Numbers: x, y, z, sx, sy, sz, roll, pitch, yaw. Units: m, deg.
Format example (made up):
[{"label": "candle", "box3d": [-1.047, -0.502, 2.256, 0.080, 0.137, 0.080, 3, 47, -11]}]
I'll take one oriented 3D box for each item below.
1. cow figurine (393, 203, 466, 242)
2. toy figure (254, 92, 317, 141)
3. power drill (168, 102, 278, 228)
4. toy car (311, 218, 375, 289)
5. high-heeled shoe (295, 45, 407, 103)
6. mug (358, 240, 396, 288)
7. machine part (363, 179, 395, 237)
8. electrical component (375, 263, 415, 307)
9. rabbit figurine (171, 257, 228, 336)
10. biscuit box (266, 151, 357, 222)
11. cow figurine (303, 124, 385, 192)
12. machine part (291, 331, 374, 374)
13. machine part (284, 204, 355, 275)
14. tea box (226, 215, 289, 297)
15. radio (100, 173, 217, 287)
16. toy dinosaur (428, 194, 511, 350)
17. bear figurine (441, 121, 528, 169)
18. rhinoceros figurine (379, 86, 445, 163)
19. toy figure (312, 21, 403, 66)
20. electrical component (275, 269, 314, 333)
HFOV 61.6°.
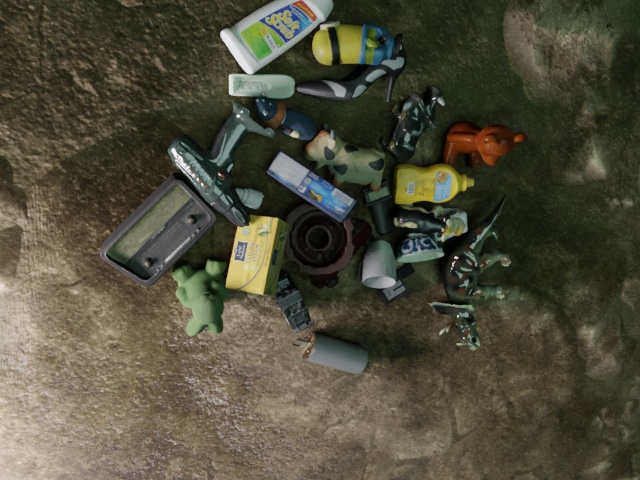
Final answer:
[{"label": "cow figurine", "box3d": [0.265, -0.042, 1.300, 0.168, 0.098, 0.068, 14, 113, 14]}, {"label": "toy figure", "box3d": [-0.078, -0.257, 1.143, 0.154, 0.064, 0.057, 18, 120, -34]}, {"label": "power drill", "box3d": [-0.182, -0.167, 1.129, 0.232, 0.086, 0.207, 40, 97, -15]}, {"label": "toy car", "box3d": [0.049, 0.033, 1.314, 0.202, 0.053, 0.089, -49, 138, 4]}, {"label": "high-heeled shoe", "box3d": [0.071, -0.373, 1.156, 0.249, 0.086, 0.145, -1, 101, -19]}, {"label": "mug", "box3d": [0.141, 0.060, 1.337, 0.080, 0.109, 0.107, 23, 60, -32]}, {"label": "machine part", "box3d": [0.150, -0.074, 1.319, 0.084, 0.039, 0.138, -27, 115, -18]}, {"label": "electrical component", "box3d": [0.200, 0.111, 1.399, 0.119, 0.048, 0.074, -30, 118, -2]}, {"label": "rabbit figurine", "box3d": [-0.260, 0.134, 1.174, 0.121, 0.170, 0.159, -1, 110, -19]}, {"label": "biscuit box", "box3d": [-0.017, -0.115, 1.180, 0.203, 0.063, 0.059, 34, 89, -1]}, {"label": "cow figurine", "box3d": [0.056, -0.186, 1.215, 0.195, 0.086, 0.127, 6, 114, -19]}, {"label": "machine part", "box3d": [0.038, 0.294, 1.396, 0.243, 0.079, 0.079, 21, 102, -24]}, {"label": "machine part", "box3d": [-0.003, -0.004, 1.241, 0.179, 0.056, 0.179, 0, 92, 1]}, {"label": "tea box", "box3d": [-0.137, 0.033, 1.183, 0.098, 0.068, 0.169, 6, 82, 19]}, {"label": "radio", "box3d": [-0.338, -0.018, 1.142, 0.229, 0.073, 0.131, -44, 117, 1]}, {"label": "toy dinosaur", "box3d": [0.389, 0.079, 1.424, 0.192, 0.131, 0.404, -6, 106, -18]}, {"label": "bear figurine", "box3d": [0.381, -0.212, 1.258, 0.120, 0.196, 0.131, -9, 114, -20]}, {"label": "rhinoceros figurine", "box3d": [0.219, -0.270, 1.247, 0.112, 0.073, 0.190, 22, 102, -24]}, {"label": "toy figure", "box3d": [0.075, -0.399, 1.103, 0.180, 0.089, 0.082, 8, 153, -2]}, {"label": "electrical component", "box3d": [-0.075, 0.137, 1.274, 0.058, 0.115, 0.134, -28, 119, -10]}]
